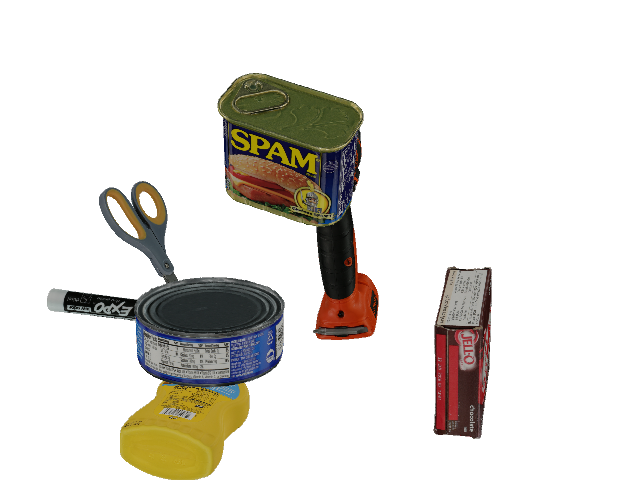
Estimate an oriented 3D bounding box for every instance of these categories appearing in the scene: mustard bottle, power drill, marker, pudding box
[{"bbox_3d":[-0.125,0.171,1.088,0.096,0.058,0.191,7,20,12],"label":"mustard bottle"},{"bbox_3d":[0.018,-0.015,1.005,0.057,0.187,0.184,-4,22,11],"label":"power drill"},{"bbox_3d":[-0.166,0.055,0.877,0.121,0.020,0.020,6,1,14],"label":"marker"},{"bbox_3d":[0.107,0.081,0.800,0.039,0.090,0.113,2,22,9],"label":"pudding box"}]

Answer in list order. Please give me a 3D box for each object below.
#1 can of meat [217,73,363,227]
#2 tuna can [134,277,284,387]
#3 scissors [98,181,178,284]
[{"bbox_3d":[-0.023,-0.064,0.784,0.102,0.084,0.057,19,49,15],"label":"can of meat"},{"bbox_3d":[-0.063,0.052,0.614,0.086,0.034,0.086,1,19,0],"label":"tuna can"},{"bbox_3d":[-0.173,0.014,1.210,0.016,0.201,0.096,-27,18,37],"label":"scissors"}]
